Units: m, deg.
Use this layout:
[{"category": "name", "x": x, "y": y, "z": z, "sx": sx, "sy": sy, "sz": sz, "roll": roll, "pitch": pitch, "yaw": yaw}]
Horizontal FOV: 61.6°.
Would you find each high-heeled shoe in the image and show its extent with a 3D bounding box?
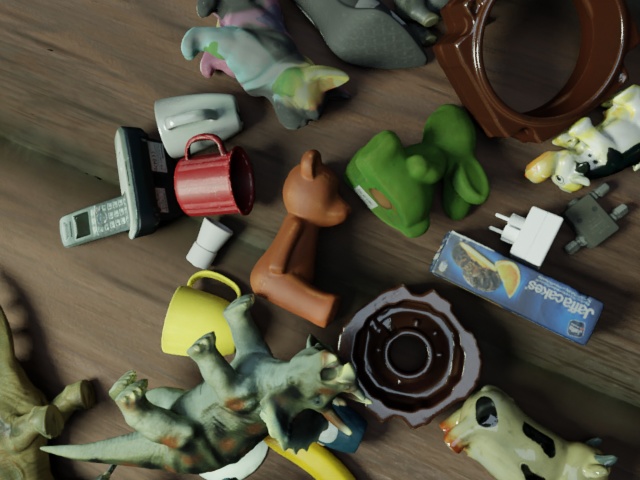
[{"category": "high-heeled shoe", "x": 0.039, "y": -0.325, "z": 0.745, "sx": 0.249, "sy": 0.086, "sz": 0.145, "roll": 25, "pitch": 44, "yaw": -15}]

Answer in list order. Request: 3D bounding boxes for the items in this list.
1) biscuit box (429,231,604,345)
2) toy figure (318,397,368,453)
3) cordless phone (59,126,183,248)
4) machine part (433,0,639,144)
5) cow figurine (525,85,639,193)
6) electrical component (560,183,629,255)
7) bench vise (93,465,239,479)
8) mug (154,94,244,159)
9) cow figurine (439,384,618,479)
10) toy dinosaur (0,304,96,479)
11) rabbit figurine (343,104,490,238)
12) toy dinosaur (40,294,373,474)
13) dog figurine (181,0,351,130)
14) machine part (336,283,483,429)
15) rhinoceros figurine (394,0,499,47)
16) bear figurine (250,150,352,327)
[{"category": "biscuit box", "x": 0.241, "y": 0.058, "z": 0.672, "sx": 0.203, "sy": 0.063, "sz": 0.059, "roll": 26, "pitch": 90, "yaw": 9}, {"category": "toy figure", "x": -0.015, "y": 0.218, "z": 0.696, "sx": 0.155, "sy": 0.057, "sz": 0.064, "roll": 25, "pitch": 71, "yaw": 11}, {"category": "cordless phone", "x": -0.296, "y": -0.066, "z": 0.751, "sx": 0.184, "sy": 0.088, "sz": 0.146, "roll": -14, "pitch": 84, "yaw": 23}, {"category": "machine part", "x": 0.258, "y": -0.234, "z": 0.644, "sx": 0.201, "sy": 0.087, "sz": 0.200, "roll": -35, "pitch": 108, "yaw": 5}, {"category": "cow figurine", "x": 0.345, "y": -0.107, "z": 0.672, "sx": 0.167, "sy": 0.068, "sz": 0.098, "roll": -38, "pitch": 88, "yaw": 4}, {"category": "electrical component", "x": 0.342, "y": -0.026, "z": 0.686, "sx": 0.094, "sy": 0.021, "sz": 0.063, "roll": -39, "pitch": 82, "yaw": 4}, {"category": "bench vise", "x": -0.169, "y": 0.348, "z": 0.664, "sx": 0.240, "sy": 0.129, "sz": 0.223, "roll": -35, "pitch": 89, "yaw": 21}, {"category": "mug", "x": -0.161, "y": -0.164, "z": 0.724, "sx": 0.107, "sy": 0.109, "sz": 0.080, "roll": -15, "pitch": 91, "yaw": -3}, {"category": "cow figurine", "x": 0.258, "y": 0.255, "z": 0.646, "sx": 0.195, "sy": 0.085, "sz": 0.127, "roll": 41, "pitch": 98, "yaw": 9}, {"category": "toy dinosaur", "x": -0.416, "y": 0.254, "z": 0.725, "sx": 0.199, "sy": 0.105, "sz": 0.471, "roll": -12, "pitch": 79, "yaw": 10}, {"category": "rabbit figurine", "x": 0.141, "y": -0.096, "z": 0.675, "sx": 0.170, "sy": 0.121, "sz": 0.159, "roll": -43, "pitch": 85, "yaw": -12}, {"category": "toy dinosaur", "x": -0.124, "y": 0.206, "z": 0.633, "sx": 0.405, "sy": 0.131, "sz": 0.192, "roll": -34, "pitch": 97, "yaw": 17}, {"category": "dog figurine", "x": -0.055, "y": -0.254, "z": 0.718, "sx": 0.219, "sy": 0.108, "sz": 0.191, "roll": 19, "pitch": 85, "yaw": 4}, {"category": "machine part", "x": 0.112, "y": 0.144, "z": 0.686, "sx": 0.179, "sy": 0.056, "sz": 0.179, "roll": -1, "pitch": 85, "yaw": 9}, {"category": "rhinoceros figurine", "x": 0.190, "y": -0.339, "z": 0.710, "sx": 0.190, "sy": 0.073, "sz": 0.112, "roll": -26, "pitch": 76, "yaw": 5}, {"category": "bear figurine", "x": -0.005, "y": -0.004, "z": 0.686, "sx": 0.132, "sy": 0.120, "sz": 0.196, "roll": 25, "pitch": 84, "yaw": 5}]
